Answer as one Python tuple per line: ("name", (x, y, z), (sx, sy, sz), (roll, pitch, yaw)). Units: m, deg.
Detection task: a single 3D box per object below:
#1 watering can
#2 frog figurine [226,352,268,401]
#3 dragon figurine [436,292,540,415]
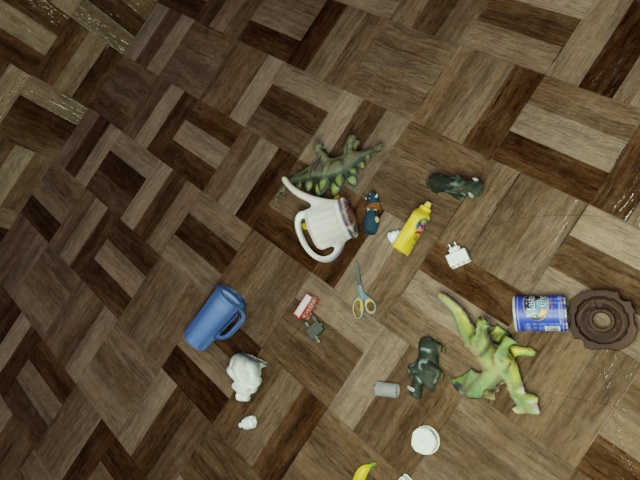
("watering can", (0.006, -0.093, 1.842), (0.223, 0.105, 0.346), (-20, 95, 13))
("frog figurine", (-0.272, 0.486, 1.830), (0.138, 0.121, 0.161), (21, 73, 11))
("dragon figurine", (0.472, 0.356, 1.522), (0.415, 0.121, 0.241), (33, 98, 31))
